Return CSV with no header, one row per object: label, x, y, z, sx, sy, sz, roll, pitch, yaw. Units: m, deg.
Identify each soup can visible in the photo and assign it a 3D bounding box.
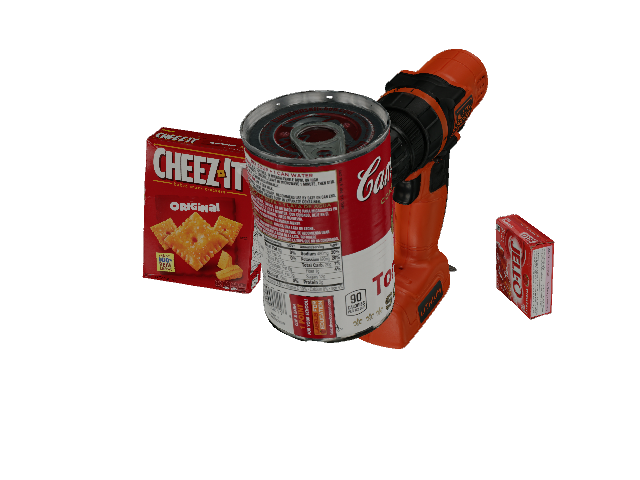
soup can,0.001,-0.010,0.505,0.068,0.102,0.068,-3,33,2

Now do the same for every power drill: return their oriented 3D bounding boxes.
power drill,0.057,-0.021,0.727,0.057,0.188,0.184,21,36,20

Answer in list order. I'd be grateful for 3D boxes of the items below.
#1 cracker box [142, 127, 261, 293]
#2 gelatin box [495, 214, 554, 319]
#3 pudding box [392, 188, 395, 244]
cracker box,-0.165,-0.040,1.518,0.164,0.214,0.072,9,23,10
gelatin box,0.214,0.027,1.124,0.030,0.089,0.073,-14,29,-16
pudding box,0.070,-0.040,0.966,0.039,0.090,0.113,-2,31,-5
